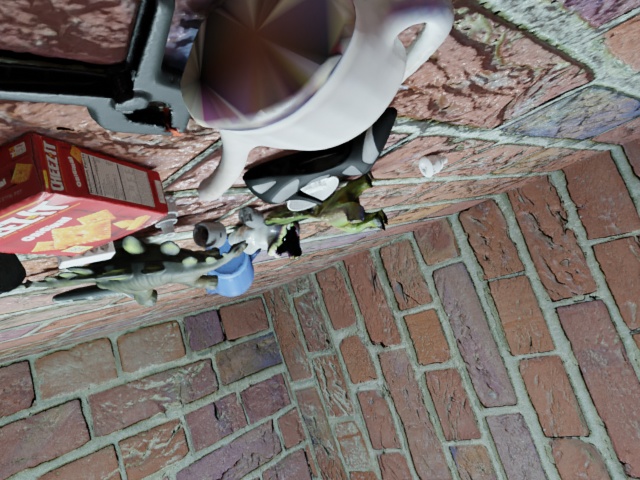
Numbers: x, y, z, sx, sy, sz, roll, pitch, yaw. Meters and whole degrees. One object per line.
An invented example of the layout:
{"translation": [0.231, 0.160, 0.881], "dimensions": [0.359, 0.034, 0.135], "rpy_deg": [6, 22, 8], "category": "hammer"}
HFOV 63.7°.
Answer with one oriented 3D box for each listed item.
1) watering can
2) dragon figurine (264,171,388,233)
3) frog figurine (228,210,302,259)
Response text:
{"translation": [-0.039, -0.122, 0.477], "dimensions": [0.344, 0.105, 0.225], "rpy_deg": [-30, 169, 23], "category": "watering can"}
{"translation": [0.003, -0.052, 1.040], "dimensions": [0.242, 0.122, 0.413], "rpy_deg": [-14, -175, 15], "category": "dragon figurine"}
{"translation": [-0.129, -0.019, 1.190], "dimensions": [0.160, 0.121, 0.139], "rpy_deg": [19, -155, 33], "category": "frog figurine"}
